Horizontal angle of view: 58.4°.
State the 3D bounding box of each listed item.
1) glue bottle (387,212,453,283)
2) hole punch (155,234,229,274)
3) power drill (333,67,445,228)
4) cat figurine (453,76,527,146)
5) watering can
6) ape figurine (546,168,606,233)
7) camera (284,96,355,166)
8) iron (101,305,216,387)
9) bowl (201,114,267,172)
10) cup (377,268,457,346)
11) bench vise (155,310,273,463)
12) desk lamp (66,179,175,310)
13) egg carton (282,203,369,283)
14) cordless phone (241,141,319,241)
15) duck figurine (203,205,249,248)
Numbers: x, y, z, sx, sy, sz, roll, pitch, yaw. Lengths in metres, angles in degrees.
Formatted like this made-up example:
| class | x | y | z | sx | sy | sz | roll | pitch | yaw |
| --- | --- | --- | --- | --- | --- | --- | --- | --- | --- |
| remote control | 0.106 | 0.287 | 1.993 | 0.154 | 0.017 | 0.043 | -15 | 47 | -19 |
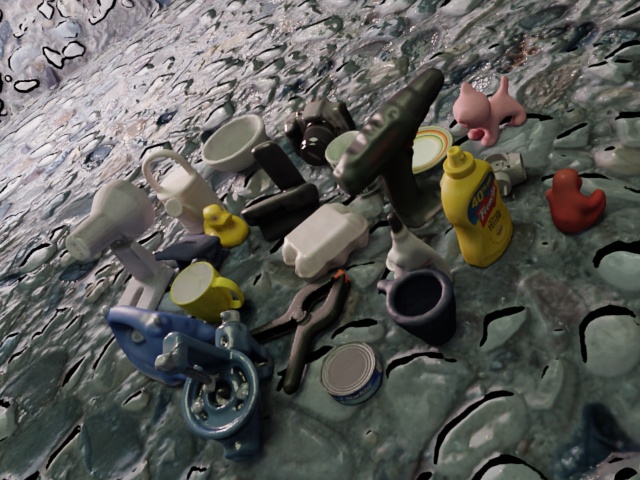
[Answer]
| class | x | y | z | sx | sy | sz | roll | pitch | yaw |
| --- | --- | --- | --- | --- | --- | --- | --- | --- | --- |
| glue bottle | 0.127 | 0.024 | 0.792 | 0.078 | 0.174 | 0.037 | -44 | 40 | -12 |
| hole punch | -0.252 | 0.025 | 1.123 | 0.108 | 0.091 | 0.101 | -1 | 49 | 34 |
| power drill | 0.136 | -0.129 | 0.915 | 0.230 | 0.209 | 0.075 | -41 | 39 | -8 |
| cat figurine | 0.282 | -0.229 | 0.987 | 0.128 | 0.118 | 0.067 | -38 | 39 | -5 |
| watering can | -0.290 | -0.106 | 1.202 | 0.101 | 0.195 | 0.172 | -39 | 39 | -6 |
| ape figurine | 0.346 | -0.061 | 0.791 | 0.076 | 0.092 | 0.077 | -45 | 40 | -13 |
| camera | -0.015 | -0.225 | 1.207 | 0.142 | 0.101 | 0.137 | -9 | 45 | 28 |
| iron | -0.306 | 0.156 | 0.986 | 0.257 | 0.142 | 0.119 | 4 | 53 | 38 |
| bowl | -0.187 | -0.211 | 1.333 | 0.167 | 0.075 | 0.167 | -19 | 41 | 18 |
| cup | 0.135 | 0.096 | 0.775 | 0.117 | 0.095 | 0.092 | 16 | 60 | 44 |
| bench vise | -0.155 | 0.177 | 0.796 | 0.121 | 0.220 | 0.207 | -32 | 39 | 3 |
| desk lamp | -0.387 | 0.016 | 1.129 | 0.117 | 0.214 | 0.203 | -10 | 45 | 27 |
| egg carton | 0.009 | 0.004 | 0.979 | 0.150 | 0.070 | 0.107 | -41 | 39 | -9 |
| cordless phone | -0.096 | -0.099 | 1.066 | 0.147 | 0.186 | 0.094 | -24 | 40 | 13 |
| duck figurine | -0.204 | -0.036 | 1.156 | 0.104 | 0.086 | 0.077 | 8 | 55 | 40 |
